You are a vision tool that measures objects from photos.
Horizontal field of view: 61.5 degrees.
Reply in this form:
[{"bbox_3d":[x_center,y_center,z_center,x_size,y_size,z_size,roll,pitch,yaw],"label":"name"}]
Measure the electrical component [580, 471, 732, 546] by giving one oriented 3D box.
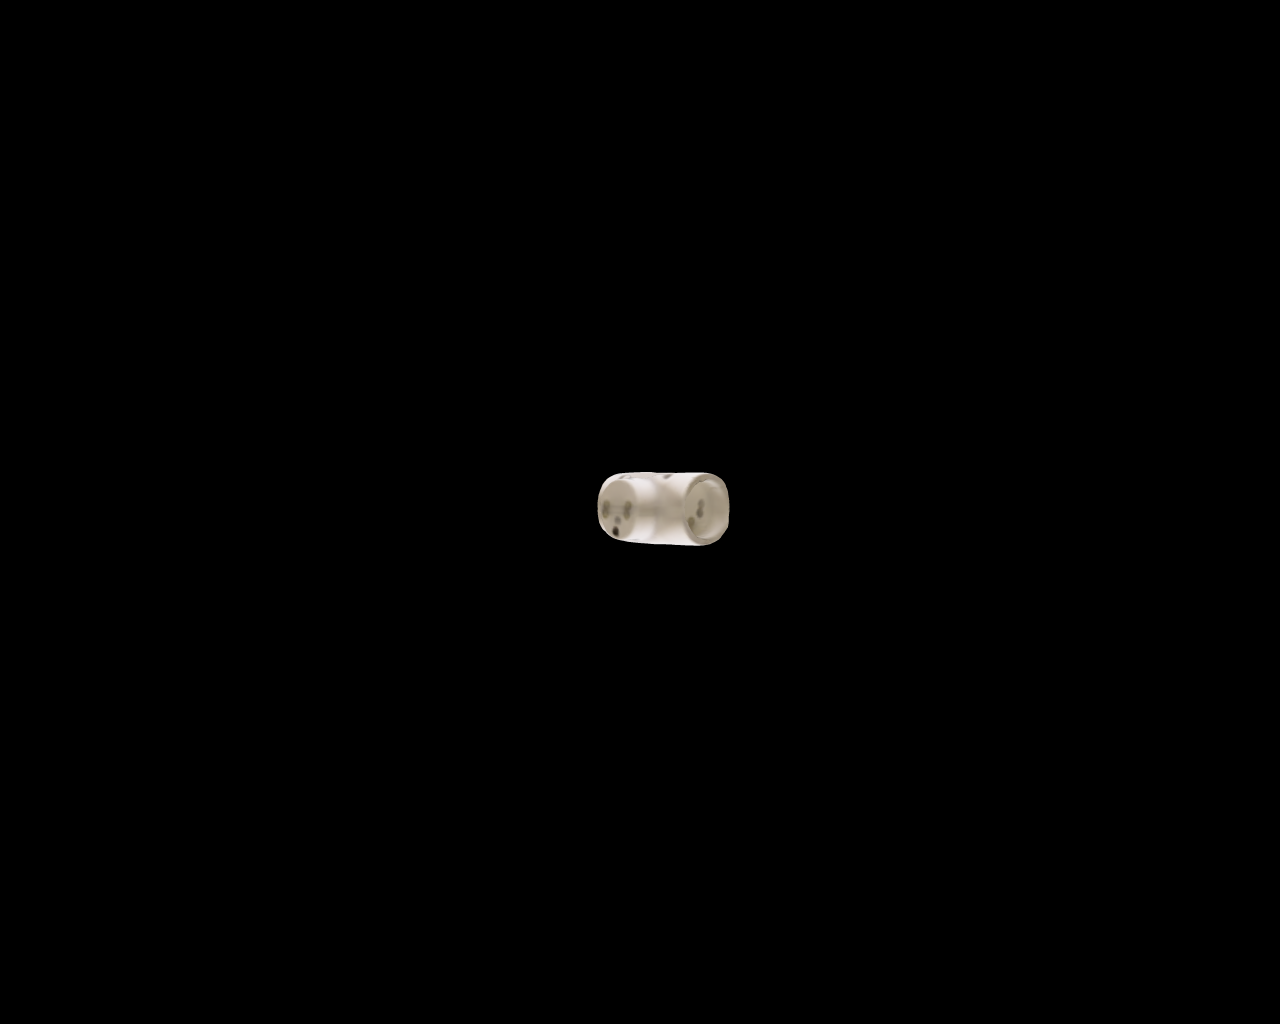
[{"bbox_3d":[0.001,-0.003,0.650,0.079,0.044,0.077,-2,3,-43],"label":"electrical component"}]
